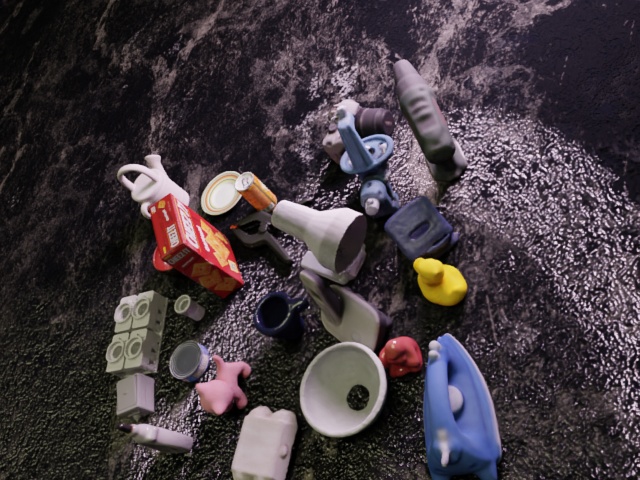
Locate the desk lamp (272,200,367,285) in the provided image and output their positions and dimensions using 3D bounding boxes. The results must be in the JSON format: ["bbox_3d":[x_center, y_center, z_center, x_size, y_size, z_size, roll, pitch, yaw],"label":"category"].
[{"bbox_3d":[0.010,0.004,1.116,0.202,0.214,0.118,18,73,37],"label":"desk lamp"}]

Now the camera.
[{"bbox_3d":[0.088,-0.256,1.302,0.136,0.101,0.143,6,66,33],"label":"camera"}]

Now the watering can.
[{"bbox_3d":[-0.440,-0.141,1.486,0.101,0.195,0.172,-31,51,11],"label":"watering can"}]

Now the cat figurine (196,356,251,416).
[{"bbox_3d":[-0.196,0.290,1.129,0.067,0.118,0.128,-17,55,22],"label":"cat figurine"}]

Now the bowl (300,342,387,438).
[{"bbox_3d":[0.052,0.273,1.019,0.167,0.075,0.167,-15,56,23],"label":"bowl"}]

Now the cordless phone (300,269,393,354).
[{"bbox_3d":[0.039,0.127,1.043,0.147,0.186,0.094,26,78,39],"label":"cordless phone"}]

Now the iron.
[{"bbox_3d":[0.199,0.248,0.902,0.118,0.142,0.258,-17,55,21],"label":"iron"}]

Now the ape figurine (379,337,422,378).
[{"bbox_3d":[0.138,0.200,1.001,0.077,0.092,0.076,20,74,38],"label":"ape figurine"}]

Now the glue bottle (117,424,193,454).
[{"bbox_3d":[-0.328,0.382,1.115,0.078,0.174,0.037,-10,58,26],"label":"glue bottle"}]

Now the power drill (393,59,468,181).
[{"bbox_3d":[0.217,-0.220,1.132,0.075,0.209,0.229,-27,52,15],"label":"power drill"}]

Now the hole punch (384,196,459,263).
[{"bbox_3d":[0.195,-0.015,1.098,0.108,0.091,0.100,-40,50,4],"label":"hole punch"}]

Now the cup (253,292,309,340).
[{"bbox_3d":[-0.061,0.155,1.145,0.117,0.095,0.091,-26,52,15],"label":"cup"}]

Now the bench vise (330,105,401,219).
[{"bbox_3d":[0.100,-0.160,1.158,0.121,0.220,0.207,-31,51,11],"label":"bench vise"}]

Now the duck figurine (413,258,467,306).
[{"bbox_3d":[0.213,0.069,1.040,0.077,0.086,0.104,-50,50,-4],"label":"duck figurine"}]

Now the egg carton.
[{"bbox_3d":[-0.098,0.383,1.045,0.107,0.070,0.150,-2,61,30],"label":"egg carton"}]
